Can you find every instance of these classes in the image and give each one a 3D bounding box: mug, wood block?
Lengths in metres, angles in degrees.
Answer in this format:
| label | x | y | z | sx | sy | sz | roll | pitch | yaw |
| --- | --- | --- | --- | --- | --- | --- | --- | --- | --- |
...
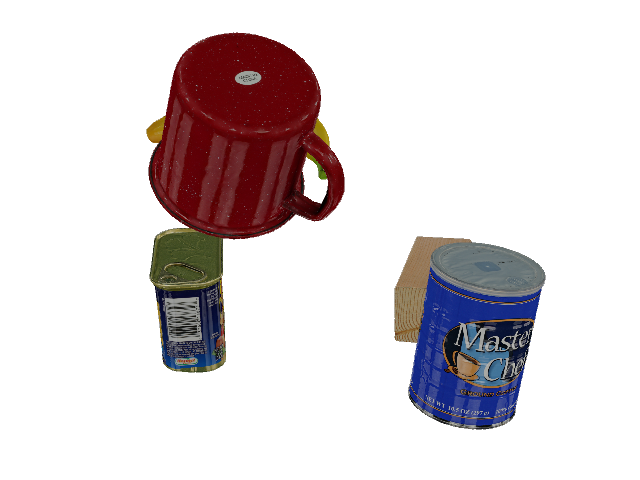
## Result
| label | x | y | z | sx | sy | sz | roll | pitch | yaw |
| --- | --- | --- | --- | --- | --- | --- | --- | --- | --- |
| mug | -0.037 | -0.055 | 0.598 | 0.117 | 0.082 | 0.093 | 35 | 52 | 13 |
| wood block | 0.174 | 0.072 | 1.621 | 0.091 | 0.090 | 0.206 | 4 | 22 | 13 |

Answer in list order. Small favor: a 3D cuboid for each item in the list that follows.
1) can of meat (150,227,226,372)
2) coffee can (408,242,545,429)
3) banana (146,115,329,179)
| label | x | y | z | sx | sy | sz | roll | pitch | yaw |
| --- | --- | --- | --- | --- | --- | --- | --- | --- | --- |
| can of meat | -0.106 | 0.048 | 0.877 | 0.057 | 0.084 | 0.102 | -3 | 26 | -4 |
| coffee can | 0.141 | 0.085 | 0.975 | 0.103 | 0.140 | 0.103 | 6 | 23 | -3 |
| banana | -0.070 | -0.107 | 1.013 | 0.198 | 0.037 | 0.069 | 12 | 47 | 23 |
